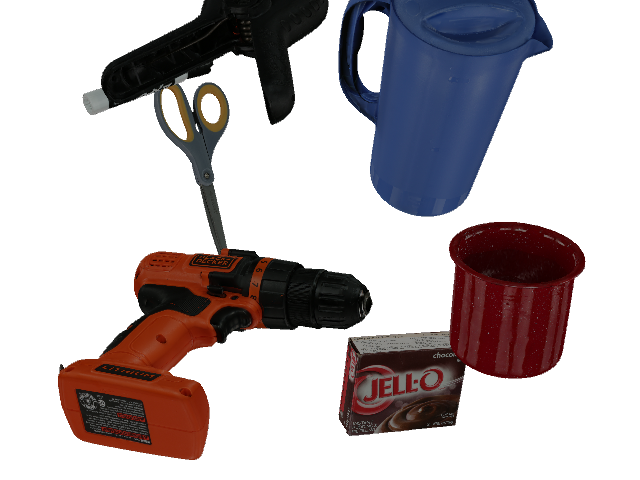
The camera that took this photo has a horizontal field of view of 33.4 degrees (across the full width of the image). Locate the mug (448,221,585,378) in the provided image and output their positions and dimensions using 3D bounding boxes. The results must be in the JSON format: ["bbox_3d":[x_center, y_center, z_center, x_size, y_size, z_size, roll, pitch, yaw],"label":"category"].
[{"bbox_3d":[0.130,0.038,0.763,0.093,0.081,0.117,-7,29,-16],"label":"mug"}]

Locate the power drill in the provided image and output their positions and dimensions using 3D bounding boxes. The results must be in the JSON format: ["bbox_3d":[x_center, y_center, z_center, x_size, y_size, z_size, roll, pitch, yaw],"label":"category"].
[{"bbox_3d":[-0.075,0.070,0.731,0.185,0.057,0.187,3,28,22],"label":"power drill"}]

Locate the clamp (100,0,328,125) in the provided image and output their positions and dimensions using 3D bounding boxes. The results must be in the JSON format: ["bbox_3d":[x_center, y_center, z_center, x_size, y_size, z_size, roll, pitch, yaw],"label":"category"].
[{"bbox_3d":[-0.037,-0.125,0.642,0.120,0.039,0.171,22,52,24],"label":"clamp"}]

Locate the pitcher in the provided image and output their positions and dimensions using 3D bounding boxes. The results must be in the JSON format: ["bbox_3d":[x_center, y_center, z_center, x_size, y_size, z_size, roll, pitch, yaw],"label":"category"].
[{"bbox_3d":[0.105,-0.139,1.025,0.144,0.149,0.243,-23,-32,-23],"label":"pitcher"}]

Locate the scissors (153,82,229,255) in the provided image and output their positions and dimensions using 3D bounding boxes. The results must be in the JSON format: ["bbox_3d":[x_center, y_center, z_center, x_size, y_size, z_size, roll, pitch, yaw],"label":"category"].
[{"bbox_3d":[-0.114,-0.084,1.150,0.096,0.202,0.016,-33,13,-35],"label":"scissors"}]

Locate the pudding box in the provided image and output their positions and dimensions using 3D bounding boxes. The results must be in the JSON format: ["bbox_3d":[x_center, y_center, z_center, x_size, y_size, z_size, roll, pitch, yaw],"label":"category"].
[{"bbox_3d":[0.078,0.134,1.008,0.113,0.090,0.039,-4,28,-19],"label":"pudding box"}]

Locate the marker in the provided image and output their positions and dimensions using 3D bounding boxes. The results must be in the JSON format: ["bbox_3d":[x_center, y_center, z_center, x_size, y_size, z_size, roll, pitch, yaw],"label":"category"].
[{"bbox_3d":[-0.145,-0.135,0.912,0.120,0.020,0.020,-26,13,-28],"label":"marker"}]
